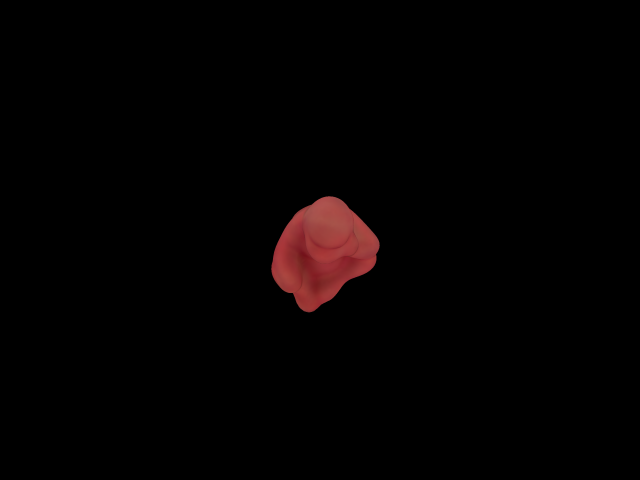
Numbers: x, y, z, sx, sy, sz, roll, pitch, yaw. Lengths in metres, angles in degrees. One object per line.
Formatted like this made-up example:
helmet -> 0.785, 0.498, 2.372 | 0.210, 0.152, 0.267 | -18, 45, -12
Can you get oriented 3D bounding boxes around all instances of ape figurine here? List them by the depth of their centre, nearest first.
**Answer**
ape figurine -> 0.004, 0.001, 0.400 | 0.078, 0.092, 0.076 | 0, 66, 0
